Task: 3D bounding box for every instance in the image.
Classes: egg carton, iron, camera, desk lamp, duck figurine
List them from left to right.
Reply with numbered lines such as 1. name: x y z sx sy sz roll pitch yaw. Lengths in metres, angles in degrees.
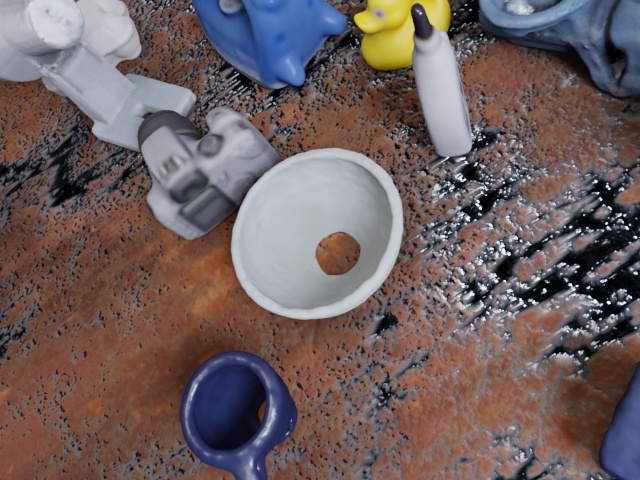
1. desk lamp: -0.290 -0.212 0.672 0.202 0.214 0.118 19 77 28
2. egg carton: -0.323 -0.270 0.793 0.150 0.070 0.107 -34 60 5
3. camera: -0.141 -0.098 0.628 0.143 0.101 0.136 -40 60 2
4. iron: -0.099 -0.284 0.667 0.257 0.142 0.119 35 84 30
5. duck figurine: 0.084 -0.240 0.606 0.104 0.086 0.077 -26 61 10

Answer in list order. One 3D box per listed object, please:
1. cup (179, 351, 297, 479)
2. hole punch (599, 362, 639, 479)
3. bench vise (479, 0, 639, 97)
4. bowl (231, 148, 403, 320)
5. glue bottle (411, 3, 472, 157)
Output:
1. cup: -0.054 0.160 0.487 0.091 0.095 0.117 -27 61 10
2. hole punch: 0.251 0.136 0.376 0.108 0.091 0.101 23 78 28
3. bench vise: 0.223 -0.230 0.468 0.206 0.220 0.121 14 74 27
4. bowl: 0.005 0.002 0.542 0.167 0.075 0.167 -8 66 19
5. glue bottle: 0.104 -0.146 0.508 0.037 0.173 0.078 -8 66 19
